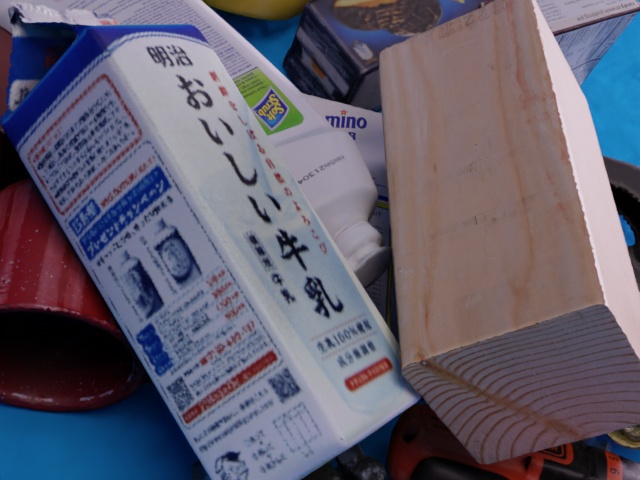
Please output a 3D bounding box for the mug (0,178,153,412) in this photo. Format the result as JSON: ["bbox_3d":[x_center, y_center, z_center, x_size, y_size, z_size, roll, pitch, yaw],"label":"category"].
[{"bbox_3d":[-0.115,0.029,0.511,0.117,0.093,0.081,28,45,-31],"label":"mug"}]

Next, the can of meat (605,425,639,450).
[{"bbox_3d":[0.158,0.059,0.563,0.102,0.057,0.083,42,18,28],"label":"can of meat"}]

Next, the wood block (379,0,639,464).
[{"bbox_3d":[0.089,-0.012,0.511,0.090,0.090,0.206,-21,44,21],"label":"wood block"}]

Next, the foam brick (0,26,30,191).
[{"bbox_3d":[-0.168,-0.061,0.549,0.053,0.078,0.051,35,54,6],"label":"foam brick"}]

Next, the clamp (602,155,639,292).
[{"bbox_3d":[0.196,0.022,0.639,0.210,0.036,0.164,38,62,12],"label":"clamp"}]

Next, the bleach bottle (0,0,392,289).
[{"bbox_3d":[-0.064,-0.059,0.552,0.102,0.068,0.251,-36,62,-19],"label":"bleach bottle"}]

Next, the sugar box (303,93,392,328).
[{"bbox_3d":[-0.004,0.001,0.584,0.093,0.048,0.176,13,52,-10],"label":"sugar box"}]

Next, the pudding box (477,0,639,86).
[{"bbox_3d":[0.134,-0.120,0.675,0.113,0.090,0.039,-22,69,-28],"label":"pudding box"}]

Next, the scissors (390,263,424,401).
[{"bbox_3d":[0.059,0.009,0.592,0.016,0.096,0.201,-4,27,14],"label":"scissors"}]

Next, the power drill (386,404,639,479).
[{"bbox_3d":[0.114,0.150,0.469,0.184,0.057,0.187,15,20,3],"label":"power drill"}]

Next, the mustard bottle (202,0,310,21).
[{"bbox_3d":[-0.057,-0.183,0.672,0.191,0.058,0.096,11,45,-11],"label":"mustard bottle"}]
